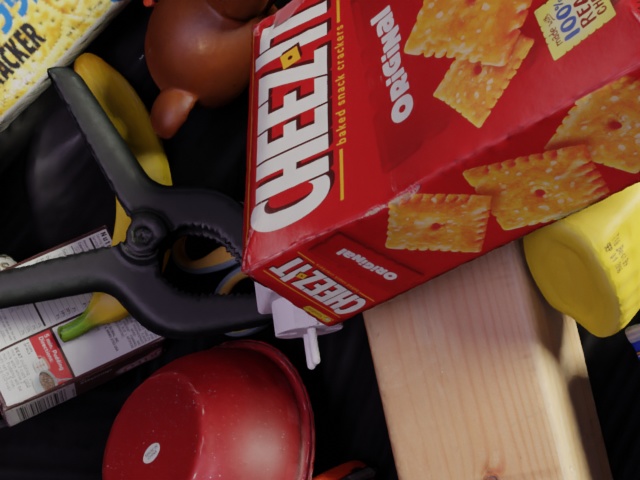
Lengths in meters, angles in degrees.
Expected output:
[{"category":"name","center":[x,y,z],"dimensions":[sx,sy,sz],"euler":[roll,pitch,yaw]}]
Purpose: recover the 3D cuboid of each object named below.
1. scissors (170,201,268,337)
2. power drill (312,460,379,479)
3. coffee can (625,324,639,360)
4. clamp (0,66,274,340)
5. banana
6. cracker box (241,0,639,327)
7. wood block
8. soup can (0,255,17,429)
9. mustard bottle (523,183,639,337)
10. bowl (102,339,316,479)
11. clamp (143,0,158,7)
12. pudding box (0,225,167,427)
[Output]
[{"category":"scissors","center":[-0.004,0.001,0.651],"dimensions":[0.202,0.016,0.096],"euler":[-14,85,26]},{"category":"power drill","center":[0.019,0.239,0.616],"dimensions":[0.185,0.057,0.188],"euler":[-40,74,21]},{"category":"coffee can","center":[0.216,0.088,0.489],"dimensions":[0.103,0.102,0.140],"euler":[-25,78,25]},{"category":"clamp","center":[-0.106,-0.009,0.641],"dimensions":[0.210,0.036,0.164],"euler":[16,78,1]},{"category":"banana","center":[-0.128,-0.031,0.687],"dimensions":[0.037,0.069,0.198],"euler":[131,141,-64]},{"category":"cracker box","center":[0.062,-0.077,0.481],"dimensions":[0.214,0.072,0.164],"euler":[-27,46,32]},{"category":"wood block","center":[0.086,0.068,0.563],"dimensions":[0.091,0.090,0.206],"euler":[-15,82,25]},{"category":"soup can","center":[-0.220,0.070,0.732],"dimensions":[0.069,0.068,0.102],"euler":[-34,74,22]},{"category":"mustard bottle","center":[0.177,-0.047,0.506],"dimensions":[0.058,0.096,0.191],"euler":[36,76,32]},{"category":"bowl","center":[-0.079,0.129,0.630],"dimensions":[0.162,0.055,0.162],"euler":[-23,54,37]},{"category":"clamp","center":[-0.092,-0.234,0.666],"dimensions":[0.120,0.039,0.171],"euler":[10,108,57]},{"category":"pudding box","center":[-0.168,0.054,0.689],"dimensions":[0.113,0.039,0.090],"euler":[-24,73,-21]}]
